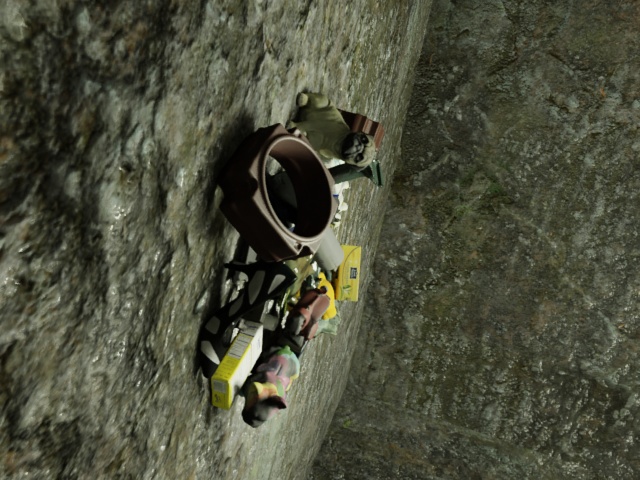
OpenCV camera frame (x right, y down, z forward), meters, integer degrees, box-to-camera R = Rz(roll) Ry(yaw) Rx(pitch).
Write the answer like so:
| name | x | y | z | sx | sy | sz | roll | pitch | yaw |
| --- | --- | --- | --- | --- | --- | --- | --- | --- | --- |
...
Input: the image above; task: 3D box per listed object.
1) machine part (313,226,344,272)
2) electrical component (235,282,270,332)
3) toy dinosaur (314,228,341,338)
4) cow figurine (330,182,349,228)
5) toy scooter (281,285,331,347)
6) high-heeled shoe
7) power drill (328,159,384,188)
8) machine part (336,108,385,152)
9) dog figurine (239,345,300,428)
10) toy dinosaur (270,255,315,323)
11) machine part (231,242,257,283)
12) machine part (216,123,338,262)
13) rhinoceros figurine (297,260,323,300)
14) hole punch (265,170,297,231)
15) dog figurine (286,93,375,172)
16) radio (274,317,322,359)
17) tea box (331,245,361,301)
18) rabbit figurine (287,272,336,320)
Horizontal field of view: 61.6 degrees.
| name | x | y | z | sx | sy | sz | roll | pitch | yaw |
| --- | --- | --- | --- | --- | --- | --- | --- | --- | --- |
| machine part | -0.003 | -0.004 | 1.316 | 0.242 | 0.079 | 0.079 | 62 | 40 | -42 |
| electrical component | -0.139 | 0.130 | 1.063 | 0.045 | 0.078 | 0.102 | 72 | 26 | -69 |
| toy dinosaur | 0.025 | 0.162 | 1.795 | 0.192 | 0.131 | 0.404 | 106 | -4 | -84 |
| cow figurine | 0.036 | -0.096 | 1.615 | 0.098 | 0.068 | 0.167 | -51 | 151 | -49 |
| toy scooter | -0.028 | 0.171 | 1.245 | 0.135 | 0.075 | 0.183 | -52 | 169 | -19 |
| high-heeled shoe | -0.130 | 0.148 | 0.984 | 0.086 | 0.145 | 0.248 | -11 | 114 | -76 |
| power drill | 0.044 | -0.147 | 1.290 | 0.232 | 0.207 | 0.086 | 38 | 50 | -65 |
| machine part | 0.074 | -0.274 | 1.336 | 0.179 | 0.179 | 0.056 | 16 | 92 | -78 |
| dog figurine | -0.109 | 0.319 | 1.193 | 0.191 | 0.108 | 0.219 | -55 | -177 | -17 |
| toy dinosaur | -0.079 | 0.069 | 1.210 | 0.470 | 0.105 | 0.198 | 87 | 22 | -59 |
| machine part | -0.137 | 0.017 | 1.049 | 0.084 | 0.039 | 0.138 | 9 | 98 | -73 |
| machine part | -0.064 | -0.080 | 0.918 | 0.201 | 0.087 | 0.201 | 54 | 42 | -30 |
| rhinoceros figurine | -0.023 | 0.086 | 1.450 | 0.112 | 0.073 | 0.190 | -152 | -113 | -77 |
| hole punch | -0.066 | -0.072 | 1.071 | 0.116 | 0.142 | 0.092 | -25 | 173 | -47 |
| dog figurine | 0.041 | -0.241 | 1.166 | 0.121 | 0.191 | 0.172 | 72 | 34 | -69 |
| radio | -0.069 | 0.266 | 1.431 | 0.131 | 0.073 | 0.229 | -58 | 176 | -29 |
| tea box | 0.077 | 0.102 | 1.658 | 0.098 | 0.068 | 0.169 | 155 | -59 | -77 |
| rabbit figurine | -0.030 | 0.164 | 1.553 | 0.173 | 0.122 | 0.162 | -11 | 115 | -56 |
